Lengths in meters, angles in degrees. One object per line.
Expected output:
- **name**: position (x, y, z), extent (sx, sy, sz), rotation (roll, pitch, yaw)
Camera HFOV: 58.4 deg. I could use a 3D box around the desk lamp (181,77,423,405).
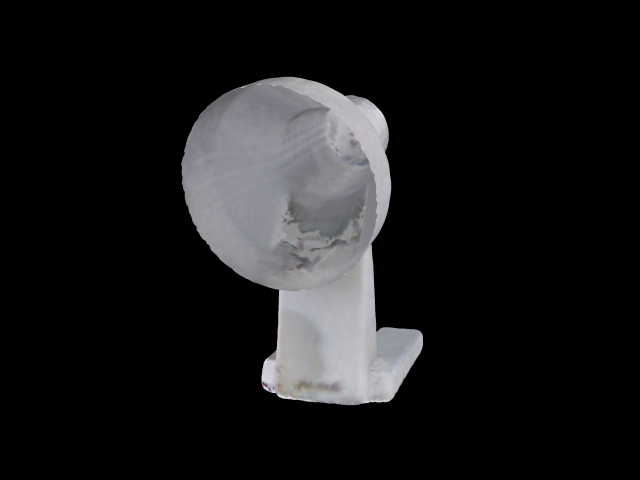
- **desk lamp**: position (0.004, 0.001, 0.400), extent (0.117, 0.213, 0.204), rotation (2, 7, 20)
